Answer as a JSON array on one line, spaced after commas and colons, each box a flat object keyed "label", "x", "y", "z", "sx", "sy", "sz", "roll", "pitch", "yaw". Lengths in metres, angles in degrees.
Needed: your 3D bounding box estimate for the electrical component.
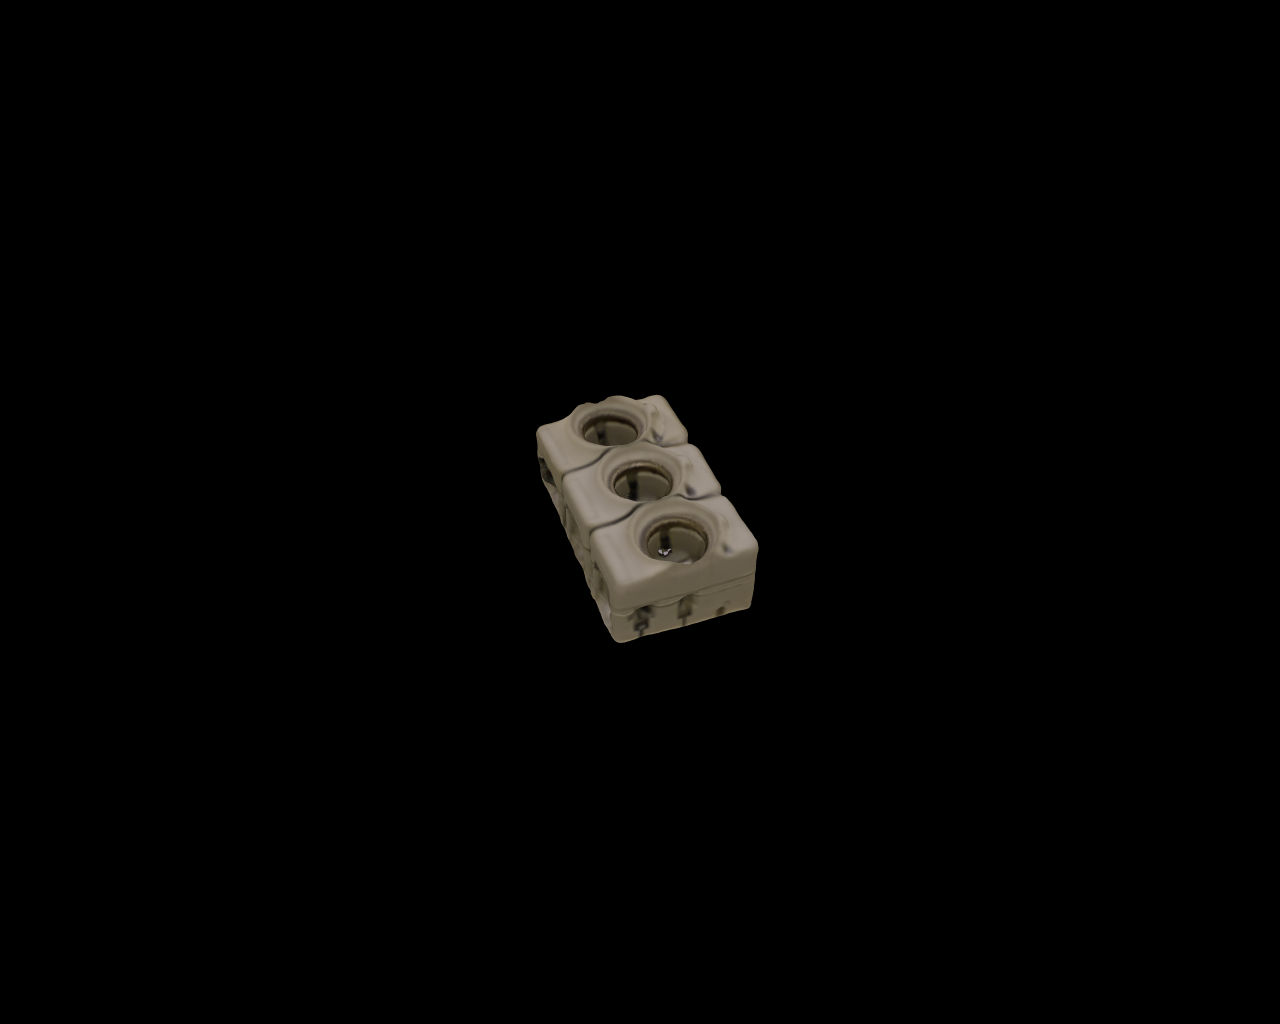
[{"label": "electrical component", "x": 0.001, "y": -0.003, "z": 0.650, "sx": 0.090, "sy": 0.061, "sz": 0.150, "roll": -15, "pitch": 47, "yaw": -15}]
